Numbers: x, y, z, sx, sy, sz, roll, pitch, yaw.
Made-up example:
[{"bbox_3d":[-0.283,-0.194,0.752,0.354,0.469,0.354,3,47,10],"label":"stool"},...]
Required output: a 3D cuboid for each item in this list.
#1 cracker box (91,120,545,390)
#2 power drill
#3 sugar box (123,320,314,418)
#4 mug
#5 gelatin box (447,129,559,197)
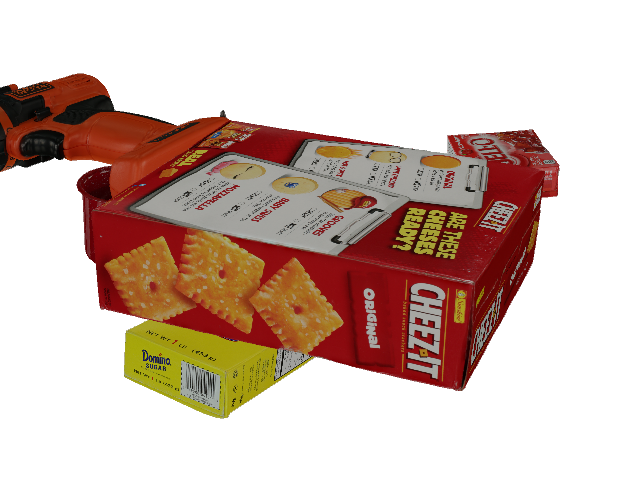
[{"bbox_3d":[0.004,0.000,0.613,0.214,0.072,0.164,11,27,20],"label":"cracker box"},{"bbox_3d":[-0.167,-0.061,0.715,0.188,0.057,0.184,19,32,29],"label":"power drill"},{"bbox_3d":[-0.057,0.070,0.814,0.093,0.048,0.175,19,28,27],"label":"sugar box"},{"bbox_3d":[-0.204,-0.028,1.111,0.093,0.081,0.117,0,28,-8],"label":"mug"},{"bbox_3d":[0.144,-0.061,0.853,0.073,0.030,0.089,-4,25,-1],"label":"gelatin box"}]
